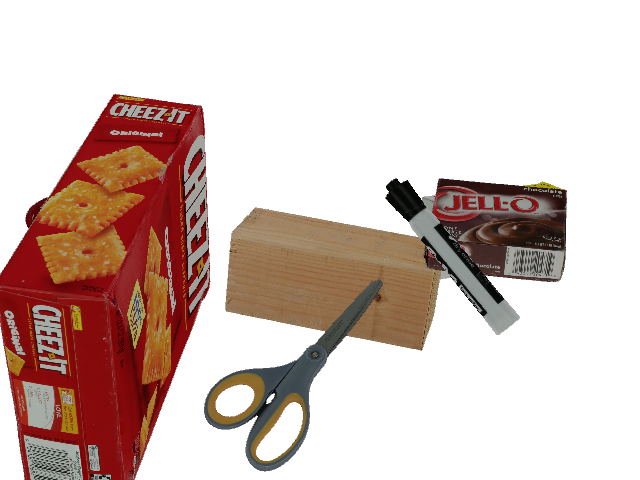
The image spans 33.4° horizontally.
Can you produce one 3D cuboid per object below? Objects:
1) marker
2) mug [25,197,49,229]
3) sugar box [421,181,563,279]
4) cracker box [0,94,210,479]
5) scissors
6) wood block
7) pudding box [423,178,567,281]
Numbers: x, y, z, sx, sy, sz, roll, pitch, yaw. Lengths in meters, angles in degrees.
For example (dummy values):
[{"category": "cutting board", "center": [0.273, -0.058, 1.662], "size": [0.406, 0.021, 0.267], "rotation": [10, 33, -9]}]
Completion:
[{"category": "marker", "center": [0.083, 0.008, 0.691], "size": [0.020, 0.121, 0.020], "rotation": [-37, -9, -7]}, {"category": "mug", "center": [-0.247, 0.016, 1.061], "size": [0.093, 0.081, 0.117], "rotation": [9, 33, 7]}, {"category": "sugar box", "center": [0.202, -0.012, 1.255], "size": [0.175, 0.093, 0.048], "rotation": [-9, 19, -28]}, {"category": "cracker box", "center": [-0.125, 0.031, 0.673], "size": [0.072, 0.164, 0.213], "rotation": [7, 36, 6]}, {"category": "scissors", "center": [-0.026, 0.097, 0.890], "size": [0.096, 0.201, 0.016], "rotation": [18, -34, 11]}, {"category": "wood block", "center": [0.015, 0.038, 1.097], "size": [0.206, 0.091, 0.090], "rotation": [11, 22, 10]}, {"category": "pudding box", "center": [0.148, -0.010, 0.893], "size": [0.113, 0.039, 0.090], "rotation": [7, 38, 8]}]
